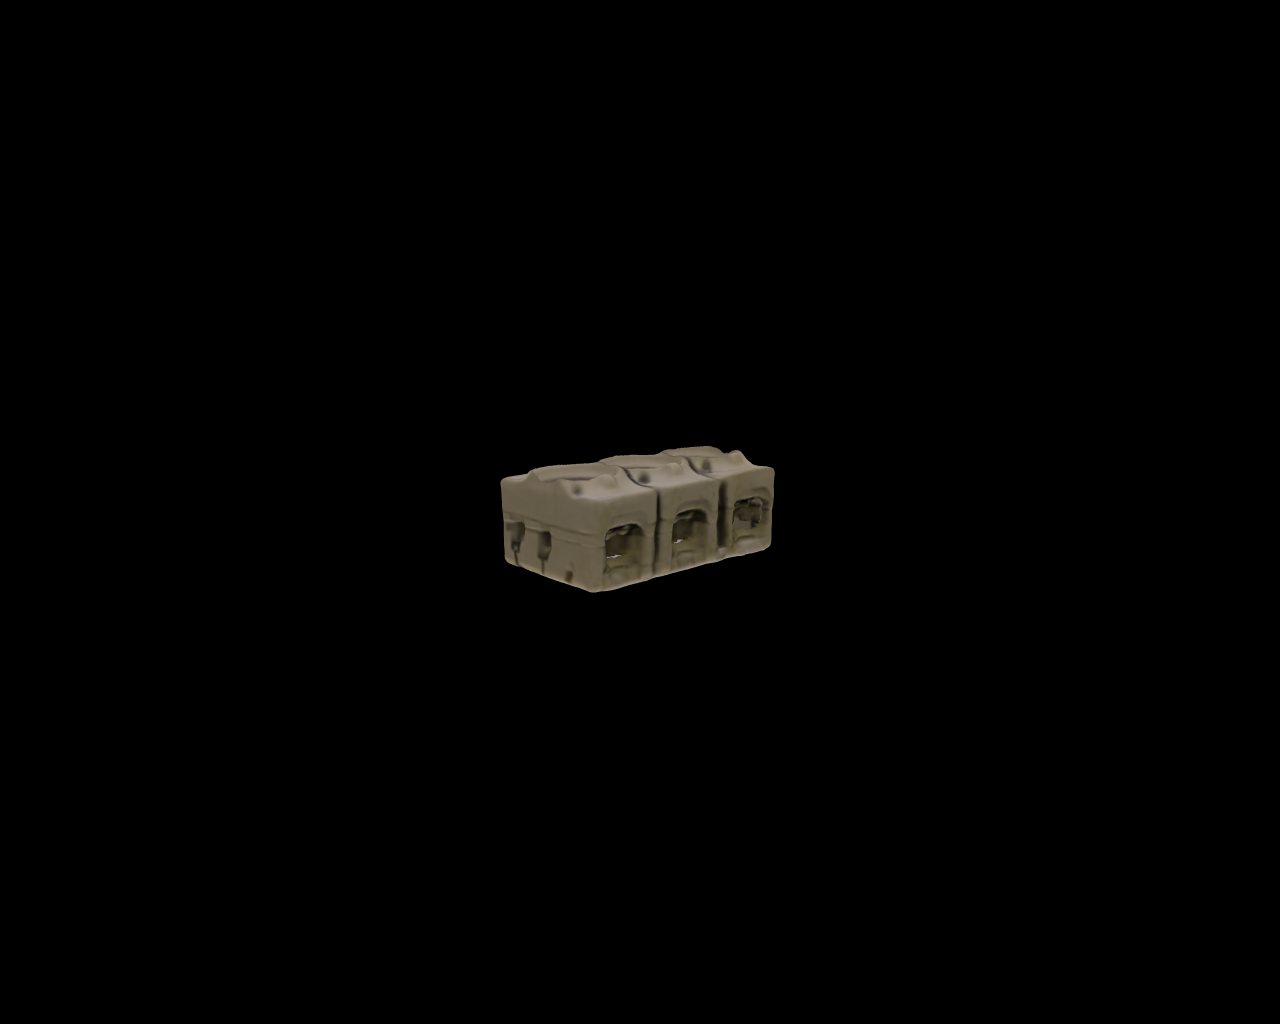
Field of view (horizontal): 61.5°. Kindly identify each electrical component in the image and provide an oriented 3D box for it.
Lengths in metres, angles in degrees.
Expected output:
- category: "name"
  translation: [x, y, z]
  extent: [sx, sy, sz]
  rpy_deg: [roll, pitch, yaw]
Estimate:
- category: "electrical component"
  translation: [0.001, -0.003, 0.650]
  extent: [0.150, 0.061, 0.089]
  rpy_deg: [-11, 17, -42]
